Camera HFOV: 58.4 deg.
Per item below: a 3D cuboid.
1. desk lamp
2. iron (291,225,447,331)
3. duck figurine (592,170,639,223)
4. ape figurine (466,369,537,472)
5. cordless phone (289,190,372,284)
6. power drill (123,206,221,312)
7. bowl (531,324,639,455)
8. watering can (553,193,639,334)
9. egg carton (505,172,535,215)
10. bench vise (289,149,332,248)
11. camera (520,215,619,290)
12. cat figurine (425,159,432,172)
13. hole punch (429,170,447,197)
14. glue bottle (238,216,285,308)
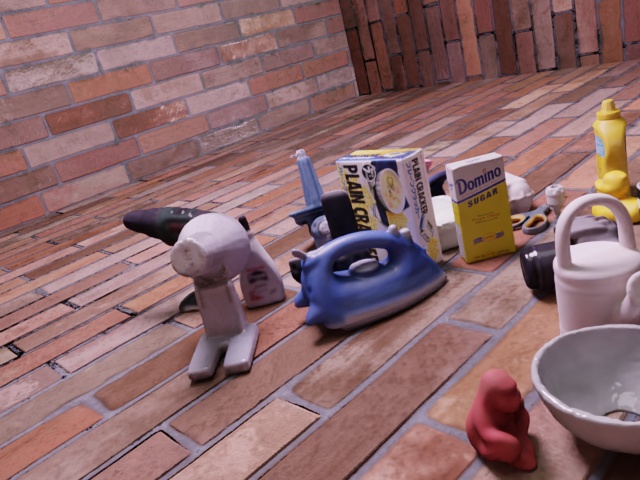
[{"bbox_3d":[-0.168,0.075,0.912,0.118,0.214,0.203,-13,20,5],"label":"desk lamp"},{"bbox_3d":[0.079,0.044,0.928,0.258,0.142,0.118,-19,20,-12],"label":"iron"},{"bbox_3d":[0.535,-0.081,1.023,0.078,0.086,0.104,-22,21,-18],"label":"duck figurine"},{"bbox_3d":[0.181,0.173,0.574,0.075,0.092,0.078,7,29,46],"label":"ape figurine"},{"bbox_3d":[0.009,0.004,1.022,0.147,0.185,0.094,-12,20,9],"label":"cordless phone"},{"bbox_3d":[-0.255,0.031,1.104,0.229,0.209,0.076,-7,21,20],"label":"power drill"},{"bbox_3d":[0.299,0.155,0.564,0.167,0.075,0.167,-13,20,5],"label":"bowl"},{"bbox_3d":[0.334,0.040,0.675,0.101,0.194,0.172,-23,21,-22],"label":"watering can"},{"bbox_3d":[0.372,-0.094,1.203,0.107,0.069,0.150,-17,20,-7],"label":"egg carton"},{"bbox_3d":[0.004,-0.078,1.197,0.122,0.220,0.206,-23,21,-21],"label":"bench vise"},{"bbox_3d":[0.369,0.017,0.853,0.136,0.101,0.143,-11,20,10],"label":"camera"},{"bbox_3d":[0.228,-0.171,1.443,0.067,0.118,0.127,-25,22,-25],"label":"cat figurine"},{"bbox_3d":[0.239,-0.108,1.304,0.109,0.091,0.100,-29,24,-34],"label":"hole punch"},{"bbox_3d":[-0.120,0.037,1.041,0.078,0.173,0.037,-15,20,-1],"label":"glue bottle"}]
